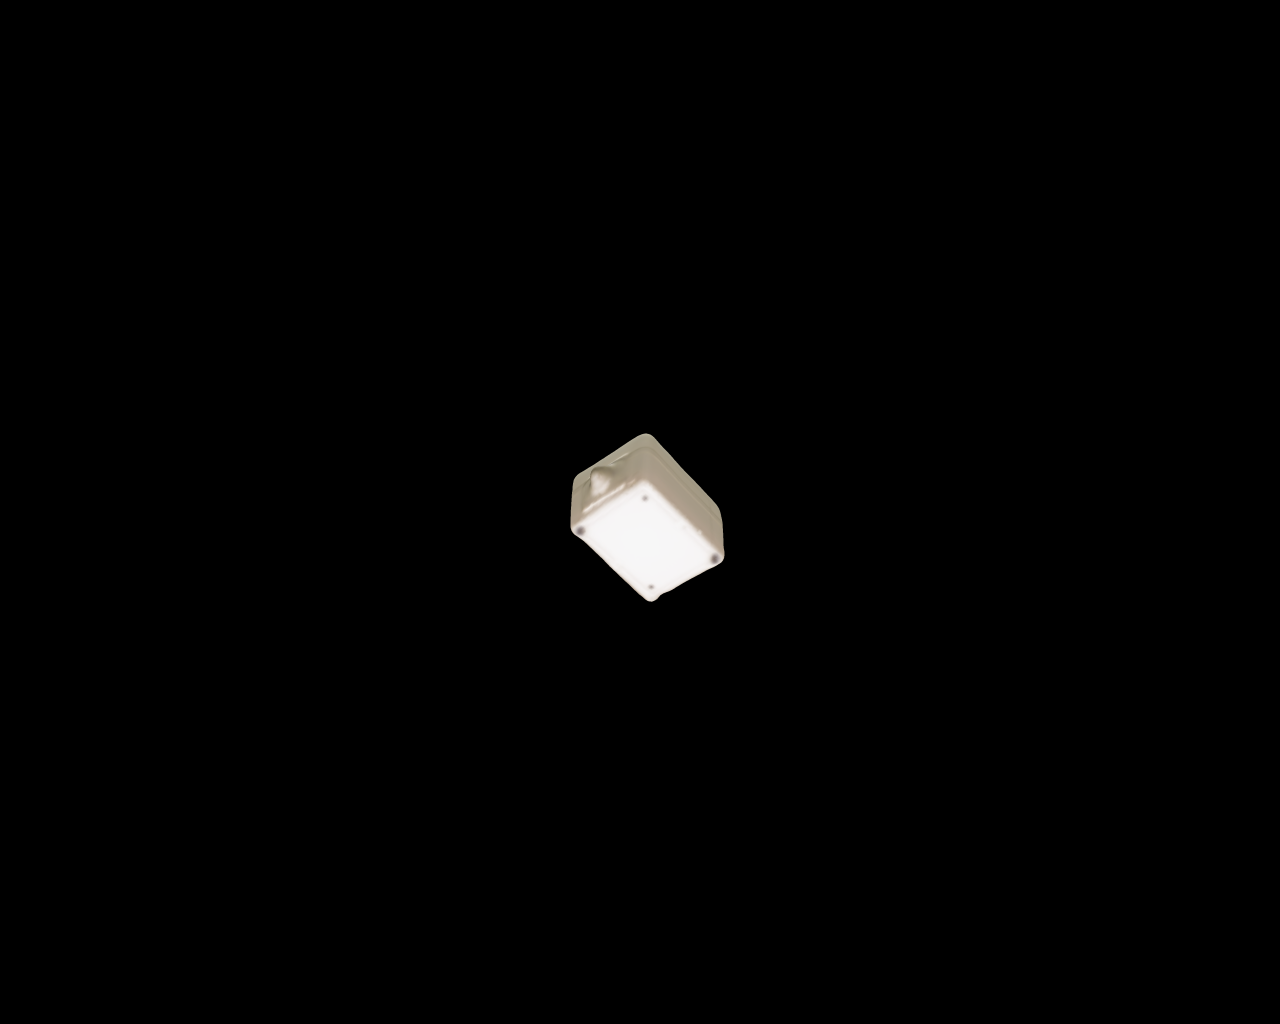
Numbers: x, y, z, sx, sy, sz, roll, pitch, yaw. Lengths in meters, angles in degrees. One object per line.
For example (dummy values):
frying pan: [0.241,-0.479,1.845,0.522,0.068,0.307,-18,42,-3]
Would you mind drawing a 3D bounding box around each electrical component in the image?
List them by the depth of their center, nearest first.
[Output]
electrical component: [0.001,-0.003,0.650,0.061,0.096,0.061,-32,32,22]
